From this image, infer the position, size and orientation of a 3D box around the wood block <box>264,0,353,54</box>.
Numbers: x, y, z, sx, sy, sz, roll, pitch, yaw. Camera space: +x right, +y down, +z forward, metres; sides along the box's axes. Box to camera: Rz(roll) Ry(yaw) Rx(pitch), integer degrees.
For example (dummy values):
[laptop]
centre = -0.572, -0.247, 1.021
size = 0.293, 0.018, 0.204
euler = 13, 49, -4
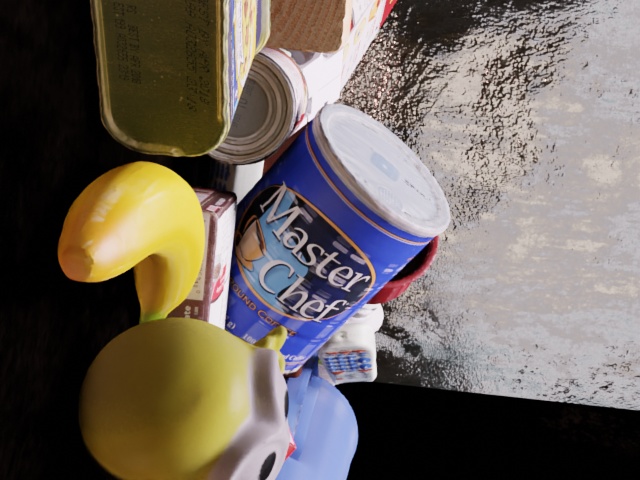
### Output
[wood block]
centre = -0.024, -0.164, 0.645
size = 0.206, 0.091, 0.090
euler = -79, 175, -78

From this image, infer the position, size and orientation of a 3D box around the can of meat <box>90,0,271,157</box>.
[can of meat]
centre = -0.054, -0.095, 0.425
size = 0.084, 0.057, 0.102
euler = -79, 175, -48

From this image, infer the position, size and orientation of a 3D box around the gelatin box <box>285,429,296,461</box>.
[gelatin box]
centre = -0.057, 0.136, 0.714
size = 0.073, 0.030, 0.089
euler = -48, -157, 7

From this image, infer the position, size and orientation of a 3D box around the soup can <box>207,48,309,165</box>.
[soup can]
centre = -0.043, -0.084, 0.645
size = 0.102, 0.068, 0.068
euler = -75, 171, -78

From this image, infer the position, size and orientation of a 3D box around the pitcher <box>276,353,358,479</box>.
[pitcher]
centre = -0.040, 0.209, 0.943
size = 0.149, 0.145, 0.242
euler = 58, 13, -10

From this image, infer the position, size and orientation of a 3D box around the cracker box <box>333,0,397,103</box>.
[cracker box]
centre = 0.011, -0.217, 0.945
size = 0.213, 0.072, 0.164
euler = -60, 170, -22

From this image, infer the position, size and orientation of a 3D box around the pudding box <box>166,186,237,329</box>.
[pudding box]
centre = -0.072, 0.031, 0.585
size = 0.090, 0.039, 0.113
euler = -80, 177, -81

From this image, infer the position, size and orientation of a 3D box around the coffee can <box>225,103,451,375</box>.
[coffee can]
centre = -0.004, 0.001, 0.657
size = 0.140, 0.102, 0.102
euler = -46, -163, 26

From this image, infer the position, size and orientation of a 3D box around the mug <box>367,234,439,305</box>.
[mug]
centre = 0.041, 0.016, 0.906
size = 0.117, 0.093, 0.081
euler = -53, 173, -18

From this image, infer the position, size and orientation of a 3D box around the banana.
[banana]
centre = -0.072, 0.002, 0.453
size = 0.198, 0.037, 0.069
euler = 90, 5, -76

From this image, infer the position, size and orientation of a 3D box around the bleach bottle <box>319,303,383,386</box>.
[bleach bottle]
centre = 0.002, 0.103, 1.068
size = 0.251, 0.102, 0.068
euler = 134, -37, -56
